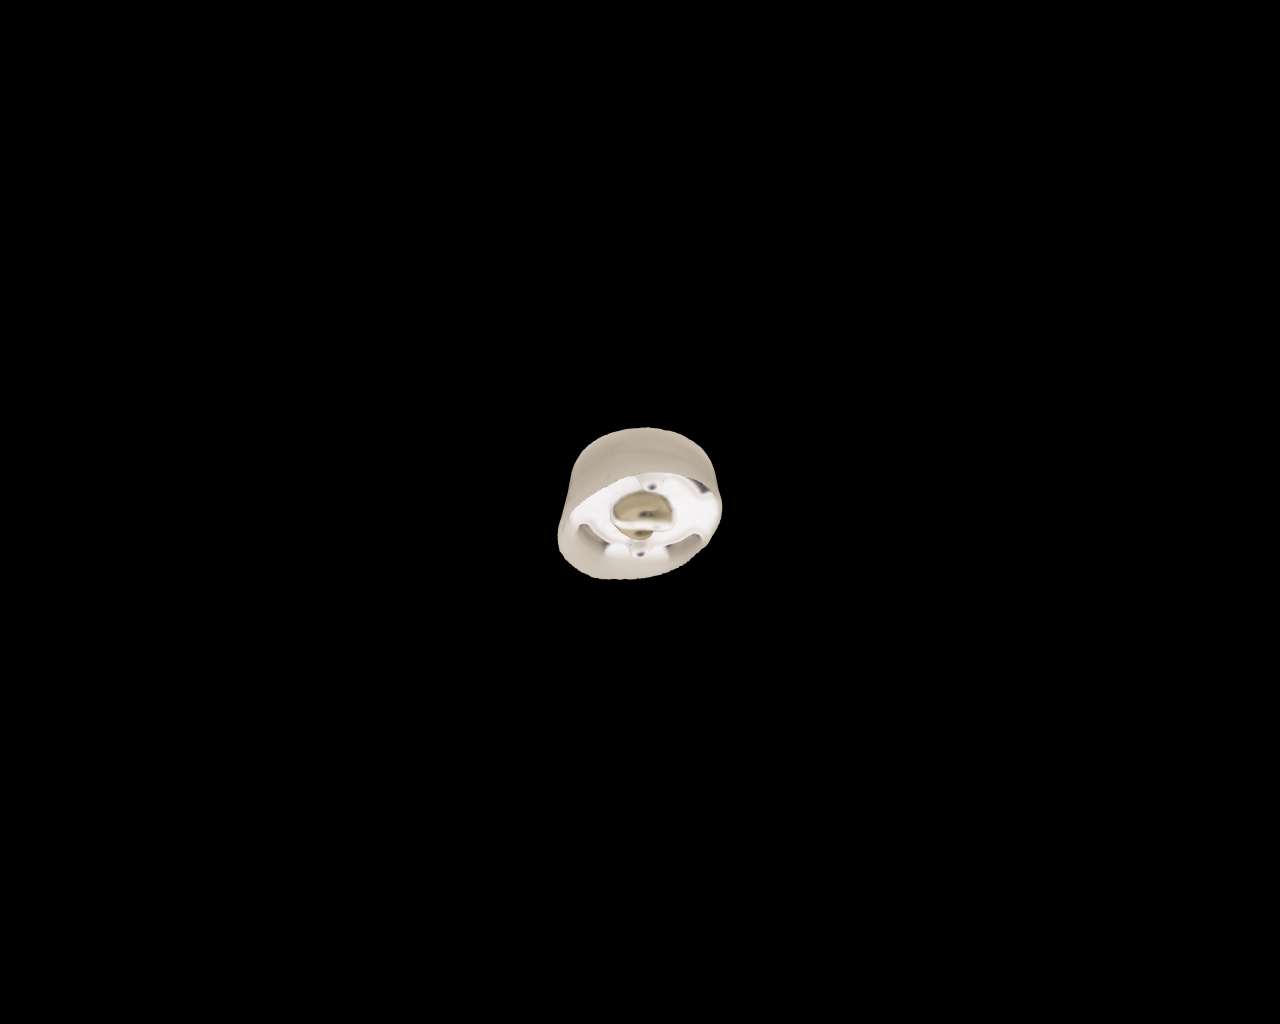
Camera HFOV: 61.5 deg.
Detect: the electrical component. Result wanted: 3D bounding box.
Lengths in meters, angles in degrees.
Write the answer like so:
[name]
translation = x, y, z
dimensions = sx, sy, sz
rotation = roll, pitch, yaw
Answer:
[electrical component]
translation = 0.001, -0.003, 0.650
dimensions = 0.099, 0.064, 0.099
rotation = 0, -43, 0
